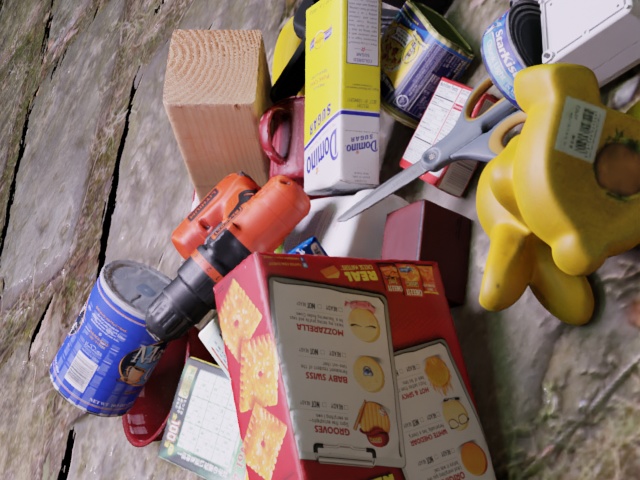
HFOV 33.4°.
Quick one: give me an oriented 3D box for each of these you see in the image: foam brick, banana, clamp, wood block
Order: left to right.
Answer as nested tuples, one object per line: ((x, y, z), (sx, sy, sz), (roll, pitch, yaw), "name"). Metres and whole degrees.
((-0.095, -0.119, 1.108), (0.206, 0.091, 0.090), (81, -169, -62), "wood block")
((-0.027, -0.188, 1.202), (0.070, 0.037, 0.198), (-35, 44, 46), "banana")
((0.008, -0.221, 1.117), (0.164, 0.036, 0.210), (-30, 34, 8), "clamp")
((0.085, 0.015, 0.869), (0.051, 0.052, 0.078), (-23, 52, 53), "foam brick")

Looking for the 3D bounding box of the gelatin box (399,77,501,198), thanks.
((0.113, -0.088, 0.909), (0.089, 0.030, 0.073), (-63, 29, 7), "gelatin box")

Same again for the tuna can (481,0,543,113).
((0.162, -0.135, 0.797), (0.034, 0.086, 0.086), (-38, 42, 46), "tuna can")

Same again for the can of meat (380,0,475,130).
((0.087, -0.161, 0.972), (0.084, 0.057, 0.102), (-55, 32, 22), "can of meat")

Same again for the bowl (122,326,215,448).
((-0.164, 0.159, 1.199), (0.162, 0.055, 0.162), (-38, 42, 44), "bowl")

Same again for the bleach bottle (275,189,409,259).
((-0.007, 0.001, 1.026), (0.251, 0.068, 0.102), (8, 79, 63), "bleach bottle")

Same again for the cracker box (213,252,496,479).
((0.026, 0.119, 0.738), (0.072, 0.163, 0.214), (-38, 57, 47), "cracker box")

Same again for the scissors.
((0.107, -0.058, 0.848), (0.202, 0.016, 0.096), (-45, 52, 9), "scissors")

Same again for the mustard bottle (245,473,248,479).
((-0.024, 0.216, 0.914), (0.096, 0.058, 0.191), (-18, 56, 25), "mustard bottle")

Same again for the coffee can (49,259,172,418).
((-0.218, 0.107, 1.159), (0.140, 0.102, 0.103), (-58, 31, 22), "coffee can")

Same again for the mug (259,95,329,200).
((-0.015, -0.090, 1.045), (0.093, 0.117, 0.081), (-11, 67, 39), "mug")

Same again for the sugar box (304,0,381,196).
((0.019, -0.131, 0.966), (0.093, 0.048, 0.176), (168, 105, -69), "sugar box")

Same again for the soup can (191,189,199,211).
((-0.114, -0.037, 1.224), (0.069, 0.068, 0.102), (-32, 47, 48), "soup can")

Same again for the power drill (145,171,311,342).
((-0.095, 0.007, 0.997), (0.184, 0.057, 0.188), (-44, 16, -1), "power drill")
